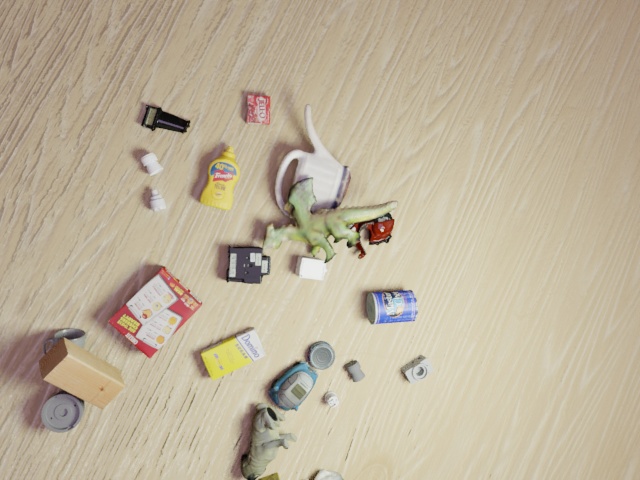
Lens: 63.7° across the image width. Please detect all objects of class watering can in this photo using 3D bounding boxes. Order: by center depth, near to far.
[{"bbox_3d":[-0.008,-0.224,1.592,0.224,0.345,0.105,17,10,-10],"label":"watering can"}]

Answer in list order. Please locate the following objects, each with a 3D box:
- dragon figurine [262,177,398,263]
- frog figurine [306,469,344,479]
[{"bbox_3d":[0.005,-0.078,1.545,0.408,0.240,0.124,-36,16,11],"label":"dragon figurine"},{"bbox_3d":[-0.003,0.781,1.594,0.159,0.140,0.120,17,-35,-3],"label":"frog figurine"}]
